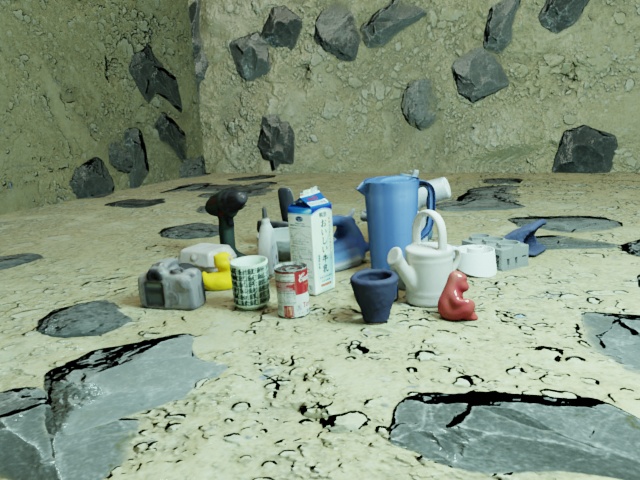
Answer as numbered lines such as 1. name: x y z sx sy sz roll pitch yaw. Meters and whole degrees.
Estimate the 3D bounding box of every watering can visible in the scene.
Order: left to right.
1. watering can: 0.221 0.035 1.184 0.100 0.194 0.173 7 17 39

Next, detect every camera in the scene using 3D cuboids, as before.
1. camera: -0.317 0.089 1.293 0.142 0.101 0.137 1 14 19

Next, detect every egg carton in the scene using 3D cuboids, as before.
1. egg carton: -0.301 0.052 1.519 0.149 0.069 0.107 4 15 30

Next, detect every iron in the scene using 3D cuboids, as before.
1. iron: 0.014 0.005 1.481 0.259 0.141 0.118 -15 18 -42

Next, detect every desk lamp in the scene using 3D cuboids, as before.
1. desk lamp: 0.276 -0.063 1.550 0.202 0.214 0.118 2 14 21

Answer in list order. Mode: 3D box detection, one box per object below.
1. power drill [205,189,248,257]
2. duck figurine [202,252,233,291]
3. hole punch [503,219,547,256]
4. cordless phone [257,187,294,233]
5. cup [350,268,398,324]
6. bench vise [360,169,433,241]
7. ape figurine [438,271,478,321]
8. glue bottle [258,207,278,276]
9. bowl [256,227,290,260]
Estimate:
1. power drill: -0.253 -0.042 1.603 0.076 0.208 0.228 -12 16 -32
2. duck figurine: -0.237 0.072 1.379 0.105 0.086 0.077 -7 14 -17
3. hole punch: 0.543 -0.010 1.528 0.100 0.091 0.109 7 17 38
4. cordless phone: -0.126 -0.072 1.754 0.147 0.185 0.094 5 15 31
5. cup: 0.103 0.109 1.115 0.092 0.095 0.117 -6 13 -10
6. bench vise: 0.226 -0.094 1.683 0.207 0.220 0.121 -5 13 -8
7. ape figurine: 0.264 0.105 1.099 0.076 0.092 0.078 -1 13 11
8. glue bottle: -0.136 0.001 1.468 0.037 0.173 0.078 0 13 12
9. bowl: -0.095 0.014 1.618 0.167 0.075 0.167 -3 13 1
